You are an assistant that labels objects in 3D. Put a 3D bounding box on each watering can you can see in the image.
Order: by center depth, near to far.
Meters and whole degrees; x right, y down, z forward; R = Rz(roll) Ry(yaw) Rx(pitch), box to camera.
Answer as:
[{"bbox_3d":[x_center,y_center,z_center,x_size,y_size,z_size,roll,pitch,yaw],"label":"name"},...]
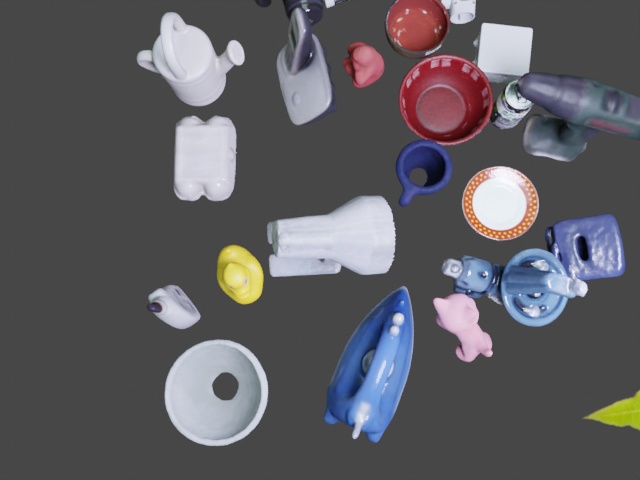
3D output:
[{"bbox_3d":[-0.216,-0.306,0.950,0.173,0.194,0.101,-22,83,-1],"label":"watering can"}]

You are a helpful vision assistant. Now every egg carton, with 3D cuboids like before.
[{"bbox_3d":[-0.199,-0.141,0.993,0.107,0.069,0.150,-1,83,2],"label":"egg carton"}]

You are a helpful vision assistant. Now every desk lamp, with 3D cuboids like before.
[{"bbox_3d":[0.008,0.003,0.898,0.203,0.213,0.118,-5,83,1],"label":"desk lamp"}]

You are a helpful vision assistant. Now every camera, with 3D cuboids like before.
[{"bbox_3d":[-0.054,-0.452,1.009,0.143,0.101,0.137,-13,83,0],"label":"camera"}]

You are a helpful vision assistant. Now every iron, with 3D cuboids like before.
[{"bbox_3d":[0.094,0.191,0.911,0.118,0.141,0.258,21,84,4],"label":"iron"}]

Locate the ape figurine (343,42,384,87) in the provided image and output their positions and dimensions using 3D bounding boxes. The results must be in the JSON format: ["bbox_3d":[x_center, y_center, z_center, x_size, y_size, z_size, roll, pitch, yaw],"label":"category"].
[{"bbox_3d":[0.075,-0.310,0.993,0.076,0.092,0.078,10,84,3],"label":"ape figurine"}]

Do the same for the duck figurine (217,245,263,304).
[{"bbox_3d":[-0.140,0.056,0.960,0.077,0.086,0.104,-22,83,-1],"label":"duck figurine"}]

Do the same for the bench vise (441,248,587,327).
[{"bbox_3d":[0.299,0.075,0.879,0.207,0.220,0.121,-4,83,1],"label":"bench vise"}]

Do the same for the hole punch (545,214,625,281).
[{"bbox_3d":[0.435,0.018,0.946,0.101,0.091,0.109,-8,83,1],"label":"hole punch"}]

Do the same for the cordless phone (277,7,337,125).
[{"bbox_3d":[-0.026,-0.284,0.946,0.094,0.185,0.147,-17,83,0],"label":"cordless phone"}]

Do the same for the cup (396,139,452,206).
[{"bbox_3d":[0.164,-0.102,0.966,0.091,0.095,0.118,29,85,5],"label":"cup"}]

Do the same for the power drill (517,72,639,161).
[{"bbox_3d":[0.401,-0.193,0.913,0.229,0.208,0.076,11,84,3],"label":"power drill"}]

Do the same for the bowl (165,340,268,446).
[{"bbox_3d":[-0.165,0.247,0.945,0.167,0.075,0.167,0,83,2],"label":"bowl"}]

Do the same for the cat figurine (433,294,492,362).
[{"bbox_3d":[0.234,0.137,0.925,0.067,0.118,0.128,-34,83,-2],"label":"cat figurine"}]

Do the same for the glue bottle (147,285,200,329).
[{"bbox_3d":[-0.242,0.107,0.913,0.037,0.173,0.078,-37,83,-2],"label":"glue bottle"}]
